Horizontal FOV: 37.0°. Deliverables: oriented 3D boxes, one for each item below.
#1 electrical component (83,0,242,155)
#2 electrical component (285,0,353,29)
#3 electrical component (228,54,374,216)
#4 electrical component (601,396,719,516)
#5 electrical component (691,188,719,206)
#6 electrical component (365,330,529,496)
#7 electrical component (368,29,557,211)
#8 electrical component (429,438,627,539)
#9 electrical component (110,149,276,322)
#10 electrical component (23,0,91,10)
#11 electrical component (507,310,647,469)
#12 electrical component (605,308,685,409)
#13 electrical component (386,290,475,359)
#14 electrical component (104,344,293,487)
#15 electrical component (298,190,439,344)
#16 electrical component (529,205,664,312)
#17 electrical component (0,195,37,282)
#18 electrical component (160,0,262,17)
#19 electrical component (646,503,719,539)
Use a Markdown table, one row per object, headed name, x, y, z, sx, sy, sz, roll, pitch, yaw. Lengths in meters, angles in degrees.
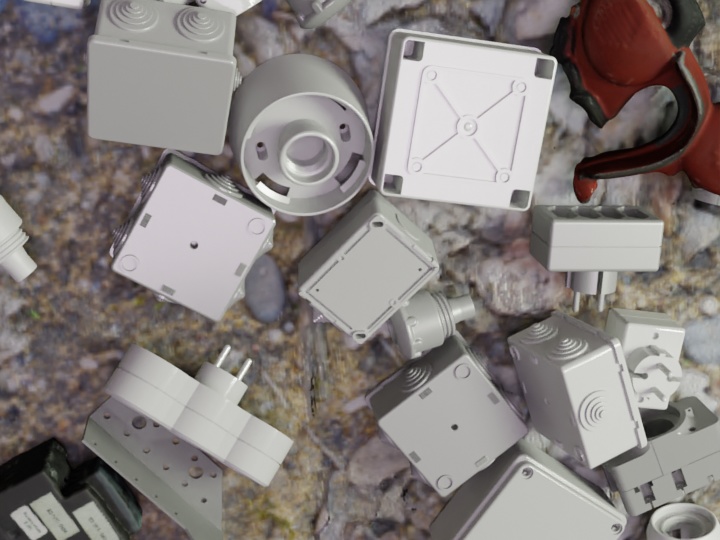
| name | x | y | z | sx | sy | sz | roll | pitch | yaw |
| --- | --- | --- | --- | --- | --- | --- | --- | --- | --- |
| electrical component | -0.126 | -0.124 | 0.685 | 0.100 | 0.048 | 0.099 | 7 | 145 | -10 |
| electrical component | -0.034 | -0.192 | 0.700 | 0.048 | 0.048 | 0.062 | -37 | 102 | 4 |
| electrical component | -0.039 | -0.089 | 0.732 | 0.099 | 0.064 | 0.099 | -5 | 121 | -9 |
| electrical component | 0.234 | 0.140 | 0.834 | 0.089 | 0.050 | 0.055 | -24 | 109 | 0 |
| electrical component | 0.268 | -0.089 | 0.772 | 0.043 | 0.043 | 0.081 | 5 | 106 | -9 |
| electrical component | 0.066 | 0.108 | 0.802 | 0.100 | 0.048 | 0.099 | -38 | 108 | 5 |
| electrical component | 0.068 | -0.102 | 0.734 | 0.109 | 0.056 | 0.108 | 6 | 106 | -10 |
| electrical component | 0.129 | 0.199 | 0.835 | 0.109 | 0.056 | 0.108 | 33 | 100 | -16 |
| electrical component | -0.114 | -0.023 | 0.739 | 0.100 | 0.048 | 0.099 | 28 | 100 | -16 |
| electrical component | -0.204 | -0.211 | 0.668 | 0.076 | 0.047 | 0.083 | 8 | 106 | -10 |
| electrical component | 0.155 | 0.086 | 0.783 | 0.048 | 0.100 | 0.099 | -24 | 109 | -14 |
| electrical component | 0.213 | 0.072 | 0.797 | 0.047 | 0.076 | 0.065 | 6 | 106 | -9 |
| electrical component | 0.052 | 0.034 | 0.781 | 0.062 | 0.048 | 0.048 | -17 | 109 | -10 |
| electrical component | -0.106 | 0.090 | 0.773 | 0.138 | 0.052 | 0.073 | 35 | 76 | -16 |
| electrical component | 0.000 | 0.000 | 0.757 | 0.062 | 0.061 | 0.096 | 40 | 106 | -18 |
| electrical component | 0.169 | -0.005 | 0.782 | 0.083 | 0.047 | 0.075 | 0 | 107 | -8 |
| electrical component | -0.245 | -0.020 | 0.723 | 0.043 | 0.043 | 0.062 | -36 | 110 | 4 |
| electrical component | -0.112 | -0.190 | 0.689 | 0.079 | 0.043 | 0.077 | -30 | 109 | 2 |
| electrical component | 0.260 | 0.224 | 0.861 | 0.078 | 0.058 | 0.057 | -11 | 111 | -5 |
